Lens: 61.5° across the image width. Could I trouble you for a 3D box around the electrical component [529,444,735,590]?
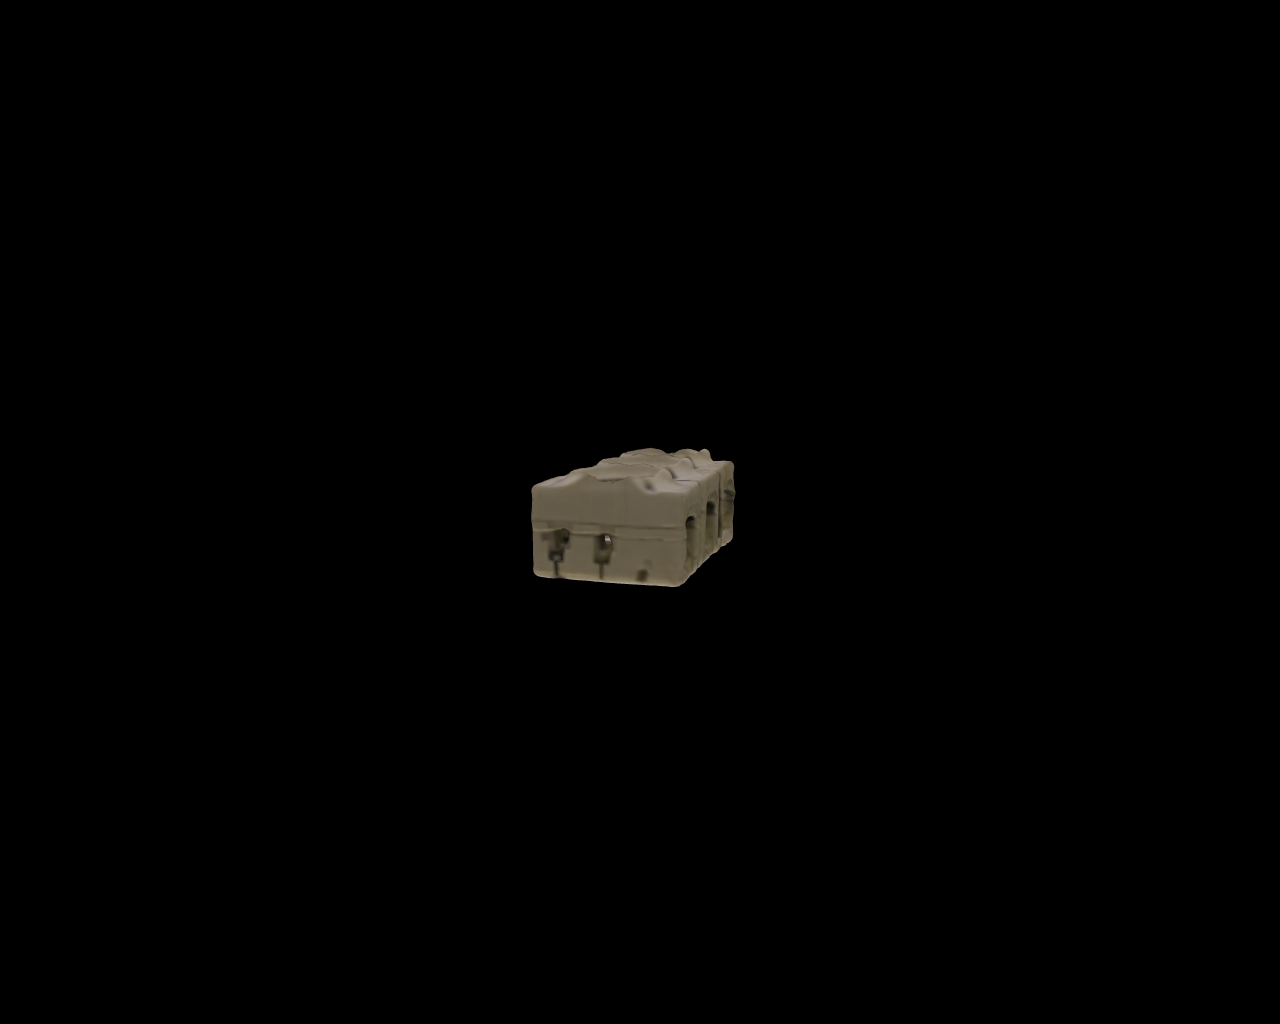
[{"bbox_3d":[0.001,-0.003,0.650,0.089,0.061,0.150,3,10,15],"label":"electrical component"}]
